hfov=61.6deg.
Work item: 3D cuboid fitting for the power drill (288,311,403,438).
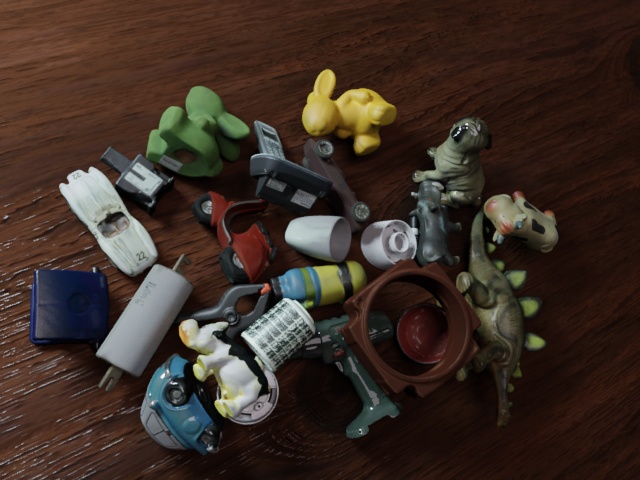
[{"bbox_3d":[0.042,0.237,0.952,0.232,0.086,0.207,-20,76,-21],"label":"power drill"}]

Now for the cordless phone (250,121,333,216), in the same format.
[{"bbox_3d":[-0.064,-0.146,1.005,0.146,0.088,0.184,20,35,-31],"label":"cordless phone"}]

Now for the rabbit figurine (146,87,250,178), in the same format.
[{"bbox_3d":[-0.206,-0.204,0.959,0.159,0.121,0.170,22,55,-16],"label":"rabbit figurine"}]

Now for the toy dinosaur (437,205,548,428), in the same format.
[{"bbox_3d":[0.339,0.125,1.070,0.198,0.105,0.471,6,69,-26],"label":"toy dinosaur"}]

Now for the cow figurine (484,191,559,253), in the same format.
[{"bbox_3d":[0.410,-0.033,1.099,0.195,0.085,0.127,26,40,-26],"label":"cow figurine"}]

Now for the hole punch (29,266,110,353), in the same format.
[{"bbox_3d":[-0.386,0.103,0.829,0.116,0.092,0.142,-1,73,-23],"label":"hole punch"}]

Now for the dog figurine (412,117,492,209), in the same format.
[{"bbox_3d":[0.301,-0.149,1.077,0.172,0.190,0.121,27,69,-13],"label":"dog figurine"}]

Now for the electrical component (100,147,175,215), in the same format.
[{"bbox_3d":[-0.320,-0.106,0.926,0.119,0.048,0.075,32,68,-8],"label":"electrical component"}]

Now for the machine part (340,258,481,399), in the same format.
[{"bbox_3d":[0.154,0.147,0.911,0.201,0.087,0.201,-34,84,-14],"label":"machine part"}]

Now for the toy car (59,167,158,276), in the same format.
[{"bbox_3d":[-0.349,-0.031,0.892,0.073,0.056,0.201,-37,90,-24],"label":"toy car"}]

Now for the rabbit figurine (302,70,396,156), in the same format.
[{"bbox_3d":[0.038,-0.250,1.041,0.173,0.122,0.162,-17,69,-32],"label":"rabbit figurine"}]

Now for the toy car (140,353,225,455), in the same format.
[{"bbox_3d":[-0.223,0.268,0.842,0.103,0.109,0.161,-29,99,0],"label":"toy car"}]

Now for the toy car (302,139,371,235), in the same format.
[{"bbox_3d":[0.032,-0.104,1.027,0.053,0.089,0.202,-27,85,-22],"label":"toy car"}]

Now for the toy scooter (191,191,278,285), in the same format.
[{"bbox_3d":[-0.132,-0.017,0.956,0.135,0.075,0.184,-25,81,-24],"label":"toy scooter"}]

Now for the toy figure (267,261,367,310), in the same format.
[{"bbox_3d":[-0.002,0.084,0.964,0.180,0.089,0.082,-4,85,-22],"label":"toy figure"}]

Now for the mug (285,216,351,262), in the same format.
[{"bbox_3d":[-0.002,-0.003,0.987,0.107,0.109,0.081,10,74,28],"label":"mug"}]

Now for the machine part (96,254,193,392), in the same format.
[{"bbox_3d":[-0.278,0.128,0.863,0.079,0.079,0.243,32,69,-9],"label":"machine part"}]

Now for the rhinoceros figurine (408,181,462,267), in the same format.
[{"bbox_3d":[0.220,-0.028,1.060,0.112,0.073,0.190,29,54,-36],"label":"rhinoceros figurine"}]

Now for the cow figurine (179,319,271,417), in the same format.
[{"bbox_3d":[-0.148,0.186,0.845,0.098,0.068,0.167,-28,82,-33],"label":"cow figurine"}]
